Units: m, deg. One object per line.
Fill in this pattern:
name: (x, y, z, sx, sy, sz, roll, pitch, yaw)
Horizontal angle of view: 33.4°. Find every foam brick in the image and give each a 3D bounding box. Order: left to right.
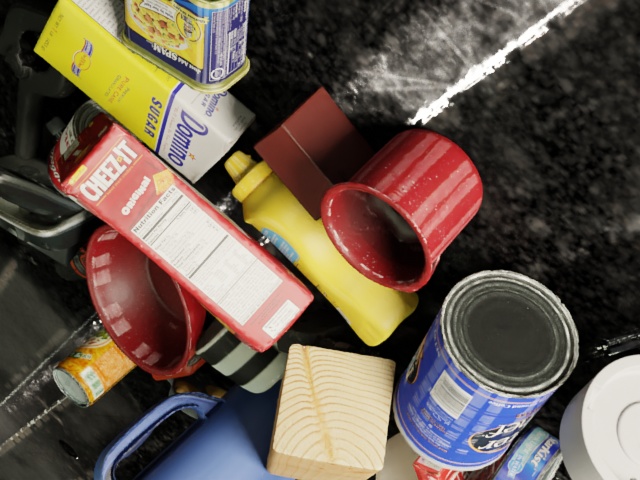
foam brick: (-0.001, -0.064, 0.805, 0.078, 0.053, 0.051, 50, 148, -8)

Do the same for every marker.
marker: (-0.253, -0.097, 1.087, 0.121, 0.020, 0.020, 53, 148, -12)

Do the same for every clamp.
clamp: (-0.271, -0.161, 1.007, 0.210, 0.036, 0.164, -5, 113, 47)

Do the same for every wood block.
wood block: (0.005, 0.162, 0.945, 0.090, 0.091, 0.206, 10, 163, -1)

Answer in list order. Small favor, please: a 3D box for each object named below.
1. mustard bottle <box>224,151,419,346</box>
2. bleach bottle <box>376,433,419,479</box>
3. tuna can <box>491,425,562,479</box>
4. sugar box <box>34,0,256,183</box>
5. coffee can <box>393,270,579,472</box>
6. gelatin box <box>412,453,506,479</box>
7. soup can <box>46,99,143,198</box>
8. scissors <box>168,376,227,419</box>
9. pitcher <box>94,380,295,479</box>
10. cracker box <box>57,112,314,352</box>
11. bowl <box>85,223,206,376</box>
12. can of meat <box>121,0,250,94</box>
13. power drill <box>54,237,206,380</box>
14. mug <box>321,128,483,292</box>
mustard bottle: (-0.005, 0.001, 0.869, 0.191, 0.058, 0.096, 45, 178, 1)
bleach bottle: (0.147, 0.297, 1.026, 0.068, 0.102, 0.250, -29, 115, 20)
tuna can: (0.168, 0.196, 0.879, 0.034, 0.086, 0.086, 33, 146, 21)
sugar box: (-0.146, -0.129, 0.880, 0.176, 0.048, 0.093, 42, 149, -8)
coffee can: (0.121, 0.102, 0.808, 0.103, 0.102, 0.140, 37, 147, 12)
gelatin box: (0.123, 0.192, 0.921, 0.030, 0.089, 0.073, 15, 138, 39)
soup can: (-0.213, -0.085, 1.010, 0.068, 0.068, 0.102, 48, 148, -5)
scissors: (-0.158, 0.163, 1.268, 0.096, 0.016, 0.202, 15, -168, -29)
pitcher: (-0.102, 0.227, 1.074, 0.145, 0.242, 0.149, 27, 144, 26)
cracker box: (-0.120, -0.009, 0.897, 0.213, 0.072, 0.164, 42, 177, -17)
bowl: (-0.162, 0.050, 1.053, 0.162, 0.055, 0.162, 24, 127, 36)
can of meat: (-0.100, -0.171, 0.791, 0.102, 0.057, 0.084, 33, 144, 18)
power drill: (-0.208, 0.069, 1.189, 0.187, 0.057, 0.185, 54, 147, -14)
mug: (0.064, -0.016, 0.758, 0.093, 0.081, 0.117, 15, 138, 38)
